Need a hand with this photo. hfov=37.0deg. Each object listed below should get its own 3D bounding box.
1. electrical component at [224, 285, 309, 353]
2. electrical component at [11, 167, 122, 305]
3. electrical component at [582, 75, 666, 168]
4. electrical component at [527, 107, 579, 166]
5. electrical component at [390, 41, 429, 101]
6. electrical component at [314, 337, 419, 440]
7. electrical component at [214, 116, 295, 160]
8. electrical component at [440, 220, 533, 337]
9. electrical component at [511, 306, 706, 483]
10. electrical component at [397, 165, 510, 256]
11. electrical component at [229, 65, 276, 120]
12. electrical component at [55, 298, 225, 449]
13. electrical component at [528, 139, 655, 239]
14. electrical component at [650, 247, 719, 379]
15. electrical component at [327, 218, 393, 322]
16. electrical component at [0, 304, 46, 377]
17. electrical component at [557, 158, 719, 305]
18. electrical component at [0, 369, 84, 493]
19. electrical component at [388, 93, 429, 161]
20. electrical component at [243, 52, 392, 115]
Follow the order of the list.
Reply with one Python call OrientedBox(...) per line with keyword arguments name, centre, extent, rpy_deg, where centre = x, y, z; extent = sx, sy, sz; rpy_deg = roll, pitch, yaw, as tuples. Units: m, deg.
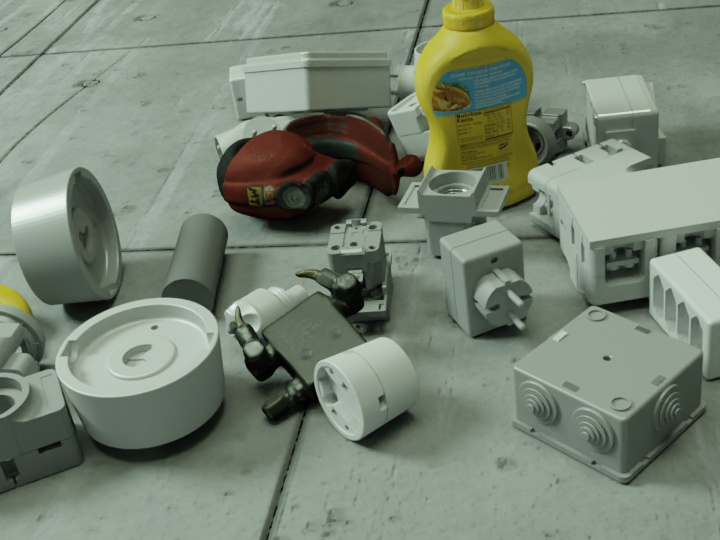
OrientedBox(name="electrical component", centre=(-0.064, 0.032, 0.783), extent=(0.043, 0.043, 0.062), rpy_deg=(23, 43, 40))
OrientedBox(name="electrical component", centre=(-0.239, -0.023, 0.859), extent=(0.060, 0.108, 0.108), rpy_deg=(-12, 32, 7))
OrientedBox(name="electrical component", centre=(0.231, -0.123, 0.938), extent=(0.061, 0.061, 0.096), rpy_deg=(-5, 32, 6))
OrientedBox(name="electrical component", centre=(0.158, -0.121, 0.969), extent=(0.066, 0.048, 0.055), rpy_deg=(8, 28, 24))
OrientedBox(name="electrical component", centre=(0.062, -0.183, 1.060), extent=(0.079, 0.077, 0.043), rpy_deg=(4, 34, 21))
OrientedBox(name="electrical component", centre=(0.005, 0.074, 0.691), extent=(0.047, 0.055, 0.055), rpy_deg=(-24, 35, -28))
OrientedBox(name="electrical component", centre=(-0.093, -0.121, 1.009), extent=(0.077, 0.044, 0.079), rpy_deg=(-17, -7, -13))
OrientedBox(name="electrical component", centre=(0.095, 0.014, 0.751), extent=(0.047, 0.065, 0.076), rpy_deg=(-18, 33, -15))
OrientedBox(name="electrical component", centre=(0.153, 0.072, 0.663), extent=(0.100, 0.048, 0.100), rpy_deg=(-32, 39, -32))
OrientedBox(name="electrical component", centre=(0.075, -0.045, 0.851), extent=(0.081, 0.063, 0.042), rpy_deg=(5, 34, 20))
OrientedBox(name="electrical component", centre=(-0.101, -0.183, 1.128), extent=(0.066, 0.047, 0.076), rpy_deg=(-9, 32, -1))
OrientedBox(name="electrical component", centre=(-0.142, 0.074, 0.721), extent=(0.108, 0.060, 0.108), rpy_deg=(-6, 32, 4))
OrientedBox(name="electrical component", centre=(0.189, -0.062, 0.863), extent=(0.089, 0.050, 0.056), rpy_deg=(-22, 34, -20))
OrientedBox(name="electrical component", centre=(0.246, 0.023, 0.718), extent=(0.076, 0.047, 0.083), rpy_deg=(-14, 32, -7))
OrientedBox(name="electrical component", centre=(0.000, 0.000, 0.800), extent=(0.042, 0.063, 0.081), rpy_deg=(-3, 32, 7))
OrientedBox(name="electrical component", centre=(-0.262, 0.062, 0.773), extent=(0.078, 0.058, 0.057), rpy_deg=(-1, 36, 14))
OrientedBox(name="electrical component", centre=(0.230, -0.028, 0.788), extent=(0.150, 0.061, 0.089), rpy_deg=(-9, 32, -1))
OrientedBox(name="electrical component", centre=(-0.234, 0.105, 0.698), extent=(0.089, 0.055, 0.050), rpy_deg=(-18, 33, -15))
OrientedBox(name="electrical component", centre=(0.080, -0.133, 0.979), extent=(0.095, 0.059, 0.054), rpy_deg=(-3, 30, 49))
OrientedBox(name="electrical component", centre=(-0.042, -0.183, 1.059), extent=(0.109, 0.056, 0.109), rpy_deg=(-9, 11, -38))
